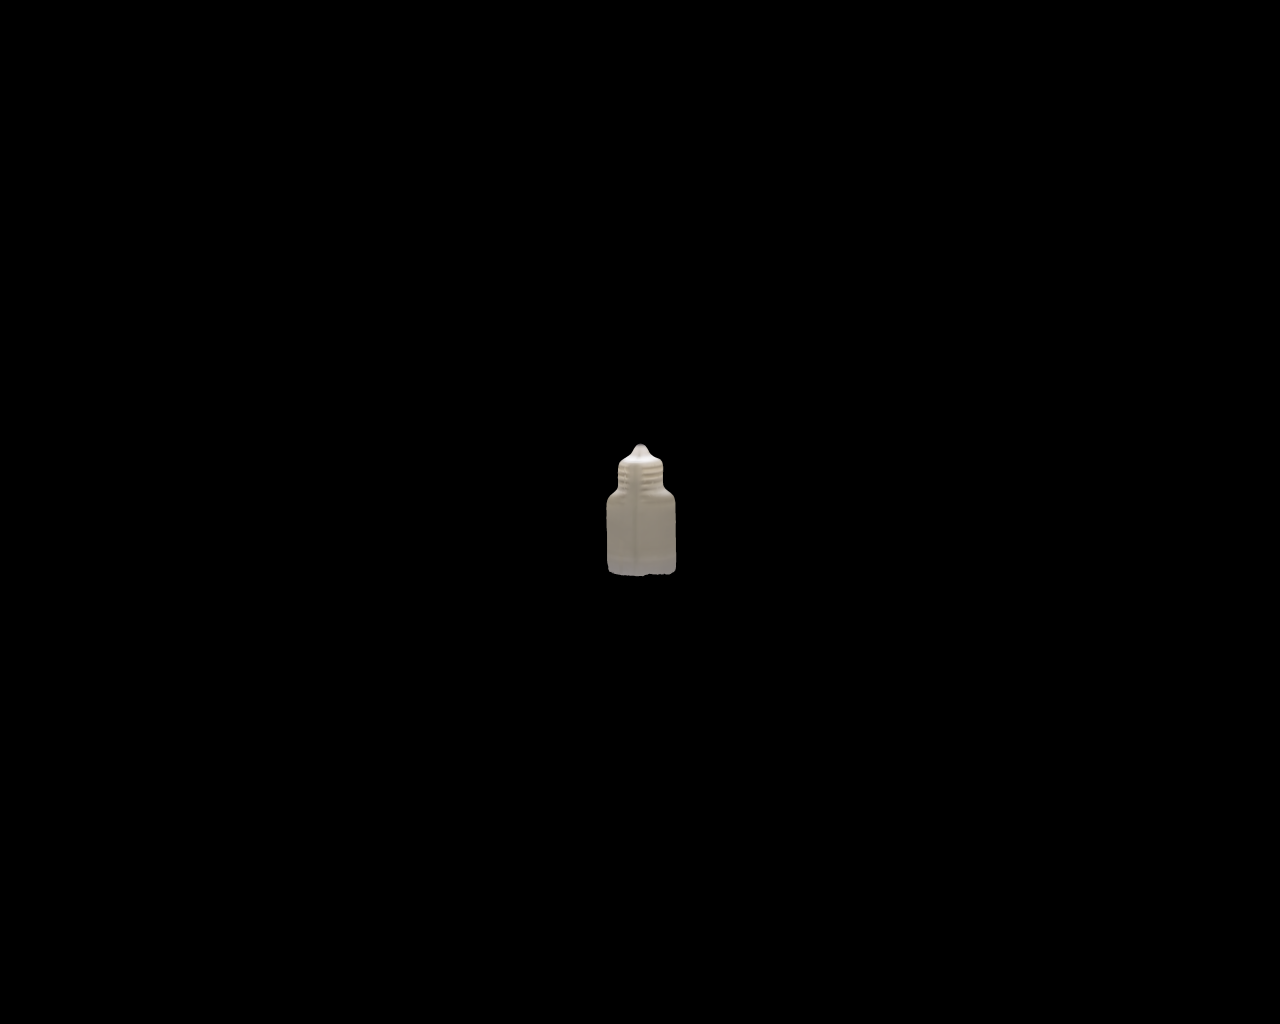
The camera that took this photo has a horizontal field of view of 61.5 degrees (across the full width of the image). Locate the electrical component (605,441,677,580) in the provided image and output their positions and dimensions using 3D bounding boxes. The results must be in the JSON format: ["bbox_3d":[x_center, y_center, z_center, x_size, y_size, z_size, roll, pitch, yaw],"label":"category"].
[{"bbox_3d":[0.001,-0.003,0.650,0.043,0.080,0.043,0,7,0],"label":"electrical component"}]
